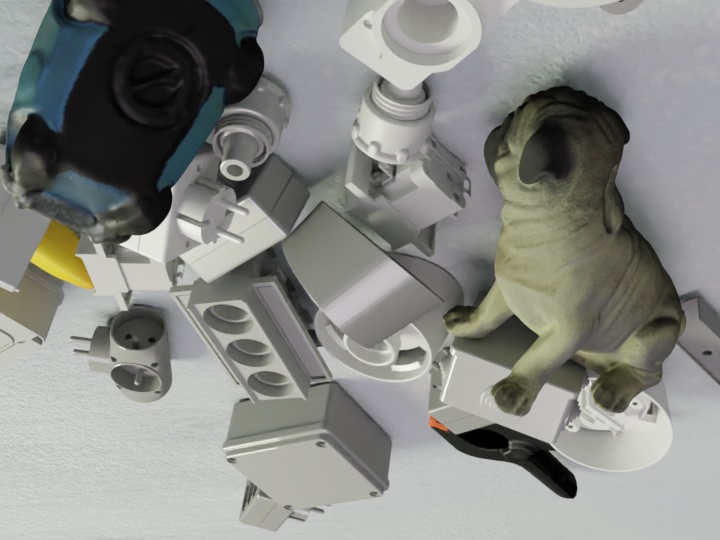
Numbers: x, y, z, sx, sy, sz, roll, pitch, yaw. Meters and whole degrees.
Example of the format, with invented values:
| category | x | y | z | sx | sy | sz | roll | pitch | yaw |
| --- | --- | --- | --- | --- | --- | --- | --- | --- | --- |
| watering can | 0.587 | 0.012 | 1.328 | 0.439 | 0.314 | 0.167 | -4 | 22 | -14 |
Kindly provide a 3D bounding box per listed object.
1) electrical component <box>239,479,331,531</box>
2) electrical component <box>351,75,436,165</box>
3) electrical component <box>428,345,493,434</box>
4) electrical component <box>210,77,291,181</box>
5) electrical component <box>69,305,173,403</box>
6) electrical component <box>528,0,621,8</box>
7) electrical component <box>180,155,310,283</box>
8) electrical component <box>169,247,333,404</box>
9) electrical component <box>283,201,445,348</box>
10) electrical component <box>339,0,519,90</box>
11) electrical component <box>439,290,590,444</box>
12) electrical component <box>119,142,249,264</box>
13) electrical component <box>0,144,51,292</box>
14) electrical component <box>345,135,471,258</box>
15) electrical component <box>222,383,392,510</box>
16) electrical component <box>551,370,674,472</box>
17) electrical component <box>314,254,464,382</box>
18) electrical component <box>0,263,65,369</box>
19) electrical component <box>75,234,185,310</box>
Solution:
| category | x | y | z | sx | sy | sz | roll | pitch | yaw |
| --- | --- | --- | --- | --- | --- | --- | --- | --- | --- |
| electrical component | -0.066 | 0.216 | 1.019 | 0.077 | 0.047 | 0.065 | 19 | 141 | -13 |
| electrical component | 0.023 | -0.095 | 0.615 | 0.048 | 0.048 | 0.062 | 12 | 135 | -4 |
| electrical component | 0.079 | 0.081 | 0.822 | 0.066 | 0.047 | 0.077 | -23 | 132 | 34 |
| electrical component | -0.068 | -0.081 | 0.634 | 0.048 | 0.062 | 0.048 | 5 | 141 | 4 |
| electrical component | -0.191 | 0.066 | 0.856 | 0.079 | 0.044 | 0.077 | 8 | 142 | 1 |
| electrical component | 0.099 | -0.179 | 0.479 | 0.108 | 0.060 | 0.108 | 5 | 142 | 4 |
| electrical component | -0.091 | -0.045 | 0.697 | 0.083 | 0.047 | 0.075 | -28 | 115 | 37 |
| electrical component | -0.075 | 0.037 | 0.783 | 0.079 | 0.063 | 0.121 | -6 | 140 | 18 |
| electrical component | 0.000 | 0.000 | 0.685 | 0.064 | 0.099 | 0.099 | -39 | 126 | 11 |
| electrical component | 0.036 | -0.139 | 0.546 | 0.050 | 0.055 | 0.089 | 31 | 137 | -25 |
| electrical component | 0.109 | 0.066 | 0.741 | 0.100 | 0.099 | 0.048 | 20 | 120 | 11 |
| electrical component | -0.100 | -0.039 | 0.646 | 0.077 | 0.047 | 0.065 | 22 | 118 | 19 |
| electrical component | -0.232 | -0.041 | 0.696 | 0.061 | 0.096 | 0.062 | 29 | 171 | -23 |
| electrical component | 0.031 | -0.051 | 0.671 | 0.064 | 0.042 | 0.081 | -28 | 130 | 33 |
| electrical component | -0.044 | 0.154 | 0.930 | 0.109 | 0.056 | 0.108 | -15 | 136 | 27 |
| electrical component | 0.184 | 0.102 | 0.813 | 0.099 | 0.064 | 0.099 | 5 | 142 | 4 |
| electrical component | 0.019 | 0.033 | 0.780 | 0.099 | 0.064 | 0.099 | 16 | 141 | 13 |
| electrical component | -0.290 | 0.031 | 0.821 | 0.113 | 0.057 | 0.078 | -26 | 130 | 36 |
| electrical component | -0.159 | -0.012 | 0.755 | 0.064 | 0.042 | 0.081 | -1 | 141 | 6 |
